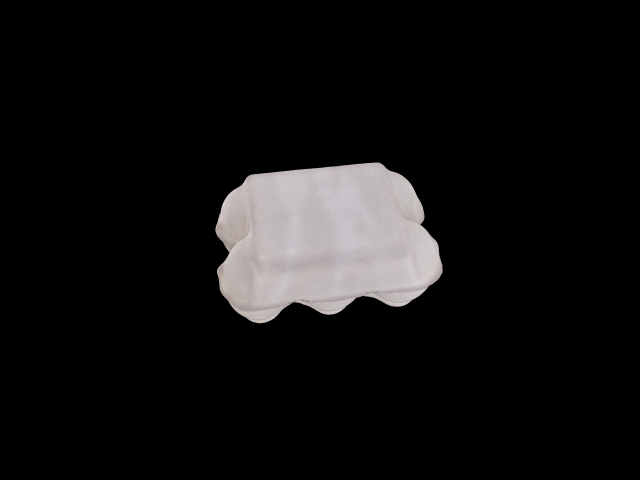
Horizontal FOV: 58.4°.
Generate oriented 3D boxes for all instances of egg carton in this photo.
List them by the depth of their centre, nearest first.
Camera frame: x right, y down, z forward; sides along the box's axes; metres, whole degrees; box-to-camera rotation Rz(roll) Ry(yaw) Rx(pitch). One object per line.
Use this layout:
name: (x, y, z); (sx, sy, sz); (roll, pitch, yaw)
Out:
egg carton: (0.004, 0.001, 0.400); (0.150, 0.069, 0.107); (-7, 50, -6)
